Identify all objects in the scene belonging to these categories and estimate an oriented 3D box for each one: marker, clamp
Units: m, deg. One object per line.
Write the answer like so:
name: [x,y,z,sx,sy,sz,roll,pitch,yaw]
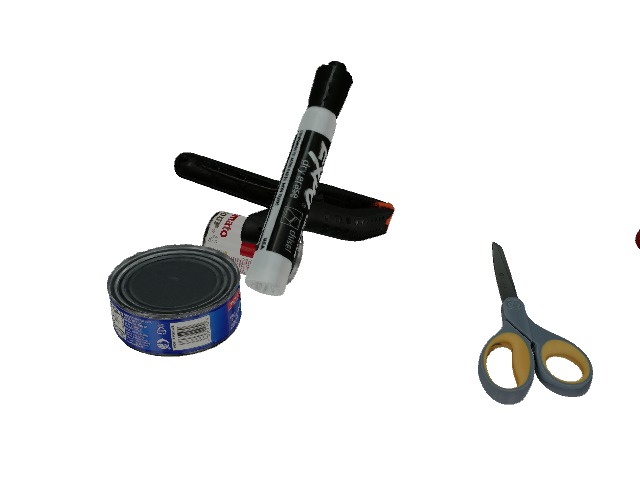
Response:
marker: [-0.009,-0.032,0.507,0.020,0.121,0.020,16,-19,5]
clamp: [-0.017,-0.027,0.978,0.209,0.036,0.165,9,21,-27]

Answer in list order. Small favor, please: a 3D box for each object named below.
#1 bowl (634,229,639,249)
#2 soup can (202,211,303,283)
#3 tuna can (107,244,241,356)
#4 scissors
bowl: [0.410,0.025,1.111,0.162,0.055,0.162,-3,22,1]
soup can: [-0.080,0.008,1.262,0.102,0.068,0.068,14,5,20]
tuna can: [-0.094,0.038,0.696,0.086,0.034,0.086,-1,31,0]
scissors: [0.177,0.065,0.875,0.096,0.016,0.201,10,36,11]
